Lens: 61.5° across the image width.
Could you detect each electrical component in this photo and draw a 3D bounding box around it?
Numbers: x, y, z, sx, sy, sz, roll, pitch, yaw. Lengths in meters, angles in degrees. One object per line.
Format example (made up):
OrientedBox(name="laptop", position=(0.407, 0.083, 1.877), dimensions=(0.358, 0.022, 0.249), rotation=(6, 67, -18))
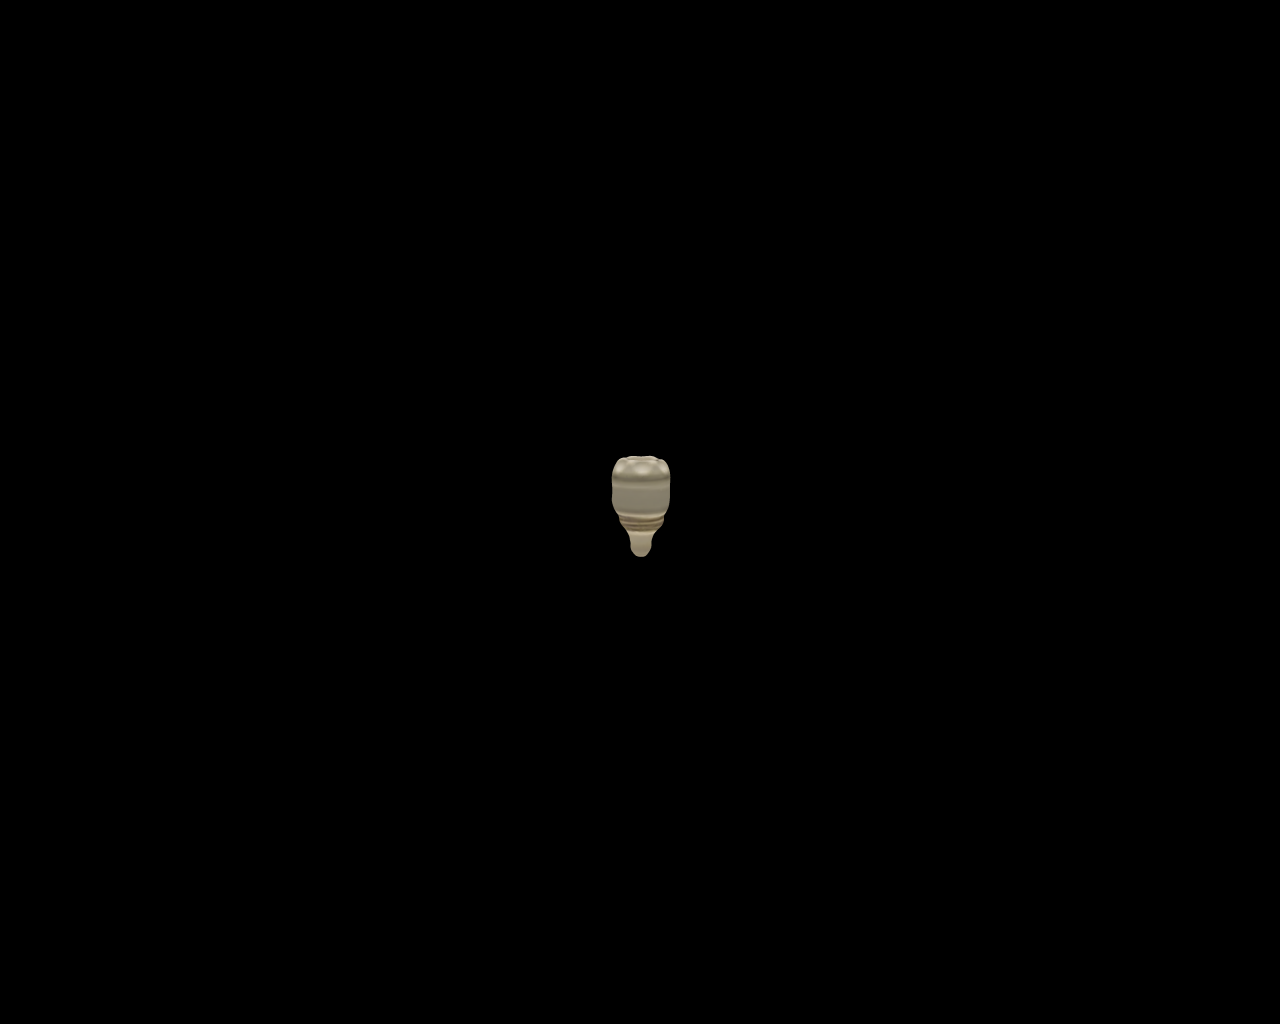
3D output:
OrientedBox(name="electrical component", position=(0.001, -0.003, 0.650), dimensions=(0.035, 0.061, 0.035), rotation=(0, 9, 0))
